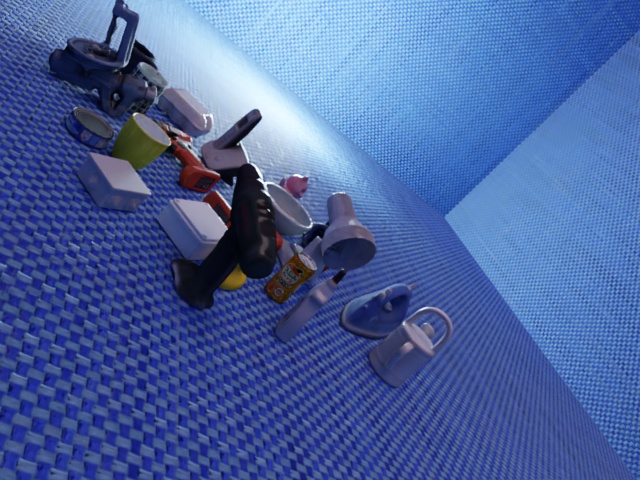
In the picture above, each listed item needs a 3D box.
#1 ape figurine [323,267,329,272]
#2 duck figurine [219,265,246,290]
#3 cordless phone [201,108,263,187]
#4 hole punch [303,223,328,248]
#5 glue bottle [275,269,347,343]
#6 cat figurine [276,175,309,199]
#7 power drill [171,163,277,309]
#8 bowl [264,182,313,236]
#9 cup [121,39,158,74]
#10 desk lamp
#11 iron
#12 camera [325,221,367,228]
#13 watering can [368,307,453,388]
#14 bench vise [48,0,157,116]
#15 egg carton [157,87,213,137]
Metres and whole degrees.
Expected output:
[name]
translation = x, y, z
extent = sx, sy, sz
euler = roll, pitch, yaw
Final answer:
[ape figurine]
translation = 0.013, 0.033, 1.446
extent = 0.076, 0.092, 0.077
euler = 34, 20, -31
[duck figurine]
translation = -0.154, 0.038, 1.063
extent = 0.077, 0.086, 0.105
euler = 44, 17, 1
[cordless phone]
translation = -0.206, -0.241, 1.427
extent = 0.094, 0.185, 0.147
euler = 29, 22, -40
[hole punch]
translation = 0.014, -0.003, 1.531
extent = 0.109, 0.091, 0.101
euler = 39, 18, -16
[glue bottle]
translation = -0.012, 0.115, 1.058
extent = 0.037, 0.173, 0.078
euler = 43, 17, -4
[cat figurine]
translation = -0.084, -0.145, 1.596
extent = 0.067, 0.117, 0.128
euler = 51, 18, 22
[power drill]
translation = -0.152, 0.002, 0.943
extent = 0.076, 0.208, 0.229
euler = 30, 22, -39
[bowl]
translation = -0.101, -0.065, 1.442
extent = 0.168, 0.074, 0.167
euler = 40, 18, -15
[cup]
translation = -0.469, -0.441, 1.447
extent = 0.117, 0.095, 0.092
euler = 46, 17, 6
[desk lamp]
translation = 0.012, 0.005, 1.302
extent = 0.118, 0.213, 0.202
euler = 29, 22, -40
[iron]
translation = 0.152, 0.156, 1.390
extent = 0.118, 0.141, 0.259
euler = 50, 18, 19
[camera]
translation = 0.072, -0.025, 1.700
extent = 0.137, 0.100, 0.143
euler = 28, 23, -42
[watering can]
translation = 0.209, 0.224, 1.270
extent = 0.101, 0.194, 0.173
euler = 42, 17, -7
[bench vise]
translation = -0.427, -0.390, 1.212
extent = 0.208, 0.219, 0.121
euler = 26, 24, -45
[egg carton]
translation = -0.353, -0.338, 1.515
extent = 0.150, 0.069, 0.107
euler = 44, 17, -1
